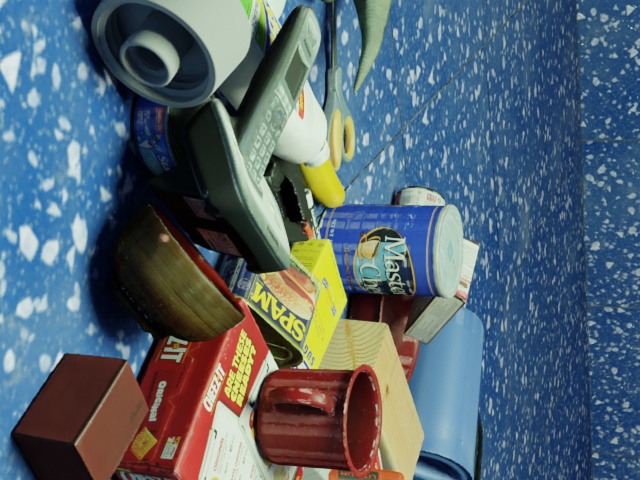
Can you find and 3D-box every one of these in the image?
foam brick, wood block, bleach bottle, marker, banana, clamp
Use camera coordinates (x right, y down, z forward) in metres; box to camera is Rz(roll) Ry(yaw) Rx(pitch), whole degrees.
[{"bbox_3d":[-0.161,0.123,0.724,0.078,0.051,0.053,-63,148,-46],"label":"foam brick"},{"bbox_3d":[0.046,0.188,1.186,0.206,0.090,0.090,70,31,-42],"label":"wood block"},{"bbox_3d":[-0.054,-0.151,0.893,0.250,0.068,0.102,53,29,-48],"label":"bleach bottle"},{"bbox_3d":[-0.007,0.001,1.132,0.020,0.020,0.121,-59,144,-50],"label":"marker"},{"bbox_3d":[-0.007,-0.094,1.103,0.069,0.037,0.198,-66,149,-42],"label":"banana"},{"bbox_3d":[-0.059,-0.053,0.978,0.210,0.036,0.164,63,36,-44],"label":"clamp"}]

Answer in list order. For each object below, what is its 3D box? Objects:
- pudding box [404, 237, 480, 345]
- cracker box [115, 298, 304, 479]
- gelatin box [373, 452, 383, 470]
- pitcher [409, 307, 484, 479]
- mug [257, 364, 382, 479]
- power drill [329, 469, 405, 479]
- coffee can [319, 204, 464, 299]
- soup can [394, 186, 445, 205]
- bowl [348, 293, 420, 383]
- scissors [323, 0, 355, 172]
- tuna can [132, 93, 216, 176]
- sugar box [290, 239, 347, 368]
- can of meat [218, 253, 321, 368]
[{"bbox_3d":[0.144,0.059,1.265,0.114,0.039,0.090,119,-8,-53],"label":"pudding box"},{"bbox_3d":[-0.083,0.176,0.893,0.213,0.072,0.164,67,31,-43],"label":"cracker box"},{"bbox_3d":[0.020,0.239,1.125,0.030,0.089,0.073,-88,168,-62],"label":"gelatin box"},{"bbox_3d":[0.155,0.211,1.402,0.149,0.145,0.242,91,12,-52],"label":"pitcher"},{"bbox_3d":[-0.005,0.144,0.879,0.117,0.082,0.093,46,47,-60],"label":"mug"},{"bbox_3d":[0.048,0.297,1.030,0.187,0.184,0.057,-84,-179,-66],"label":"power drill"},{"bbox_3d":[0.079,0.011,1.183,0.102,0.140,0.103,2,90,-68],"label":"coffee can"},{"bbox_3d":[0.124,-0.011,1.390,0.068,0.069,0.102,55,42,-56],"label":"soup can"},{"bbox_3d":[0.075,0.101,1.293,0.162,0.055,0.162,2,90,-68],"label":"bowl"},{"bbox_3d":[0.022,-0.172,1.198,0.096,0.016,0.202,20,73,-68],"label":"scissors"},{"bbox_3d":[-0.113,-0.091,0.846,0.086,0.034,0.086,2,90,-68],"label":"tuna can"},{"bbox_3d":[-0.025,0.089,1.061,0.176,0.048,0.093,-68,150,-43],"label":"sugar box"},{"bbox_3d":[-0.050,0.054,0.954,0.102,0.058,0.084,45,43,-29],"label":"can of meat"}]
